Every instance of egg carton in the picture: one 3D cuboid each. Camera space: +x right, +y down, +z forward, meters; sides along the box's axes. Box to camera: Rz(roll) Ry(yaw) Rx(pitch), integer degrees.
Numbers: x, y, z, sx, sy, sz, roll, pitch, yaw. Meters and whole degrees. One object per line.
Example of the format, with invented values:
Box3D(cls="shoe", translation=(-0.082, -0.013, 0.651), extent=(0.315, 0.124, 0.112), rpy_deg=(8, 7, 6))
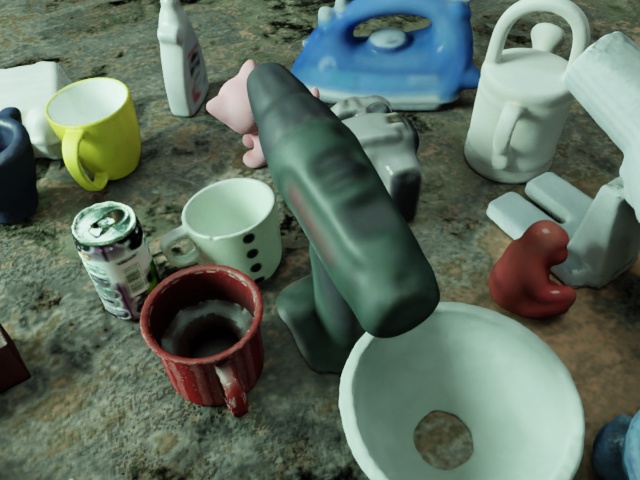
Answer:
Box3D(cls="egg carton", translation=(-0.349, -0.155, 0.691), extent=(0.107, 0.069, 0.150), rpy_deg=(-15, 49, -13))

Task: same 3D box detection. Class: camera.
Box3D(cls="camera", translation=(0.026, -0.089, 0.605), extent=(0.137, 0.101, 0.143), rpy_deg=(-12, 48, -10))

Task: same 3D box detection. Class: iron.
Box3D(cls="iron", translation=(0.079, -0.254, 0.728), extent=(0.258, 0.141, 0.118), rpy_deg=(-1, 47, 0))

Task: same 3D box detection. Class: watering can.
Box3D(cls="watering can", translation=(0.220, -0.169, 0.612), extent=(0.101, 0.194, 0.173), rpy_deg=(3, 47, 4))

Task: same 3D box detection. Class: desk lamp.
Box3D(cls="desk lamp", translation=(0.262, -0.053, 0.492), extent=(0.118, 0.214, 0.202), rpy_deg=(-26, 52, -21))

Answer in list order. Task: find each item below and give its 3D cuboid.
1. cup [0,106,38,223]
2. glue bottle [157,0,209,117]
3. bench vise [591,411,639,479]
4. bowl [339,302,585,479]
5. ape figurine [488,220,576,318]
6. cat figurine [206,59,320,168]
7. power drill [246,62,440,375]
Box3D(cls="cup", translation=(-0.332, -0.074, 0.599), extent=(0.091, 0.095, 0.117), rpy_deg=(2, 47, 3))
Box3D(cls="glue bottle", translation=(-0.173, -0.242, 0.698), extent=(0.037, 0.173, 0.078), rpy_deg=(4, 48, 5))
Box3D(cls="bench vise", translation=(0.280, 0.137, 0.312), extent=(0.206, 0.220, 0.122), rpy_deg=(24, 52, 21))
Box3D(cls="bowl", translation=(0.097, 0.131, 0.419), extent=(0.167, 0.075, 0.167), rpy_deg=(0, 47, 1))
Box3D(cls="ape figurine", translation=(0.192, 0.021, 0.507), extent=(0.076, 0.092, 0.078), rpy_deg=(2, 47, 2))
Box3D(cls="cat figurine", translation=(-0.059, -0.144, 0.645), extent=(0.128, 0.118, 0.067), rpy_deg=(-5, 47, -4))
Box3D(cls="power drill", translation=(0.004, 0.002, 0.448), extent=(0.076, 0.208, 0.229), rpy_deg=(-22, 51, -18))
